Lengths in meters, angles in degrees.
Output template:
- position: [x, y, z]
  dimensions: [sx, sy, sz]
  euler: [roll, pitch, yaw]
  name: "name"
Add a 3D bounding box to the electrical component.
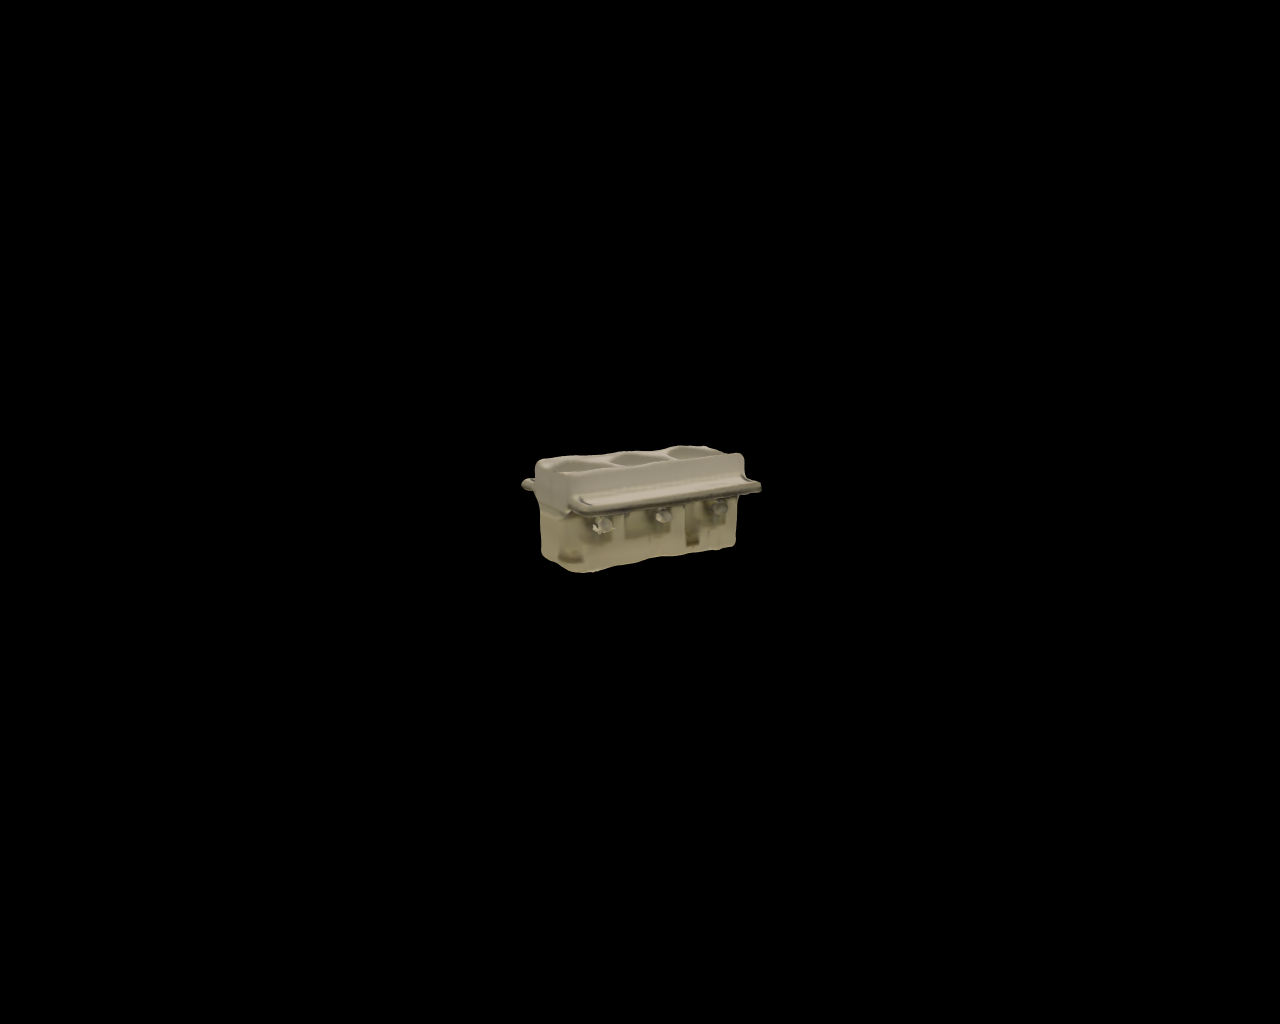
- position: [0.001, -0.003, 0.650]
  dimensions: [0.121, 0.063, 0.079]
  euler: [-8, 15, -30]
  name: "electrical component"
